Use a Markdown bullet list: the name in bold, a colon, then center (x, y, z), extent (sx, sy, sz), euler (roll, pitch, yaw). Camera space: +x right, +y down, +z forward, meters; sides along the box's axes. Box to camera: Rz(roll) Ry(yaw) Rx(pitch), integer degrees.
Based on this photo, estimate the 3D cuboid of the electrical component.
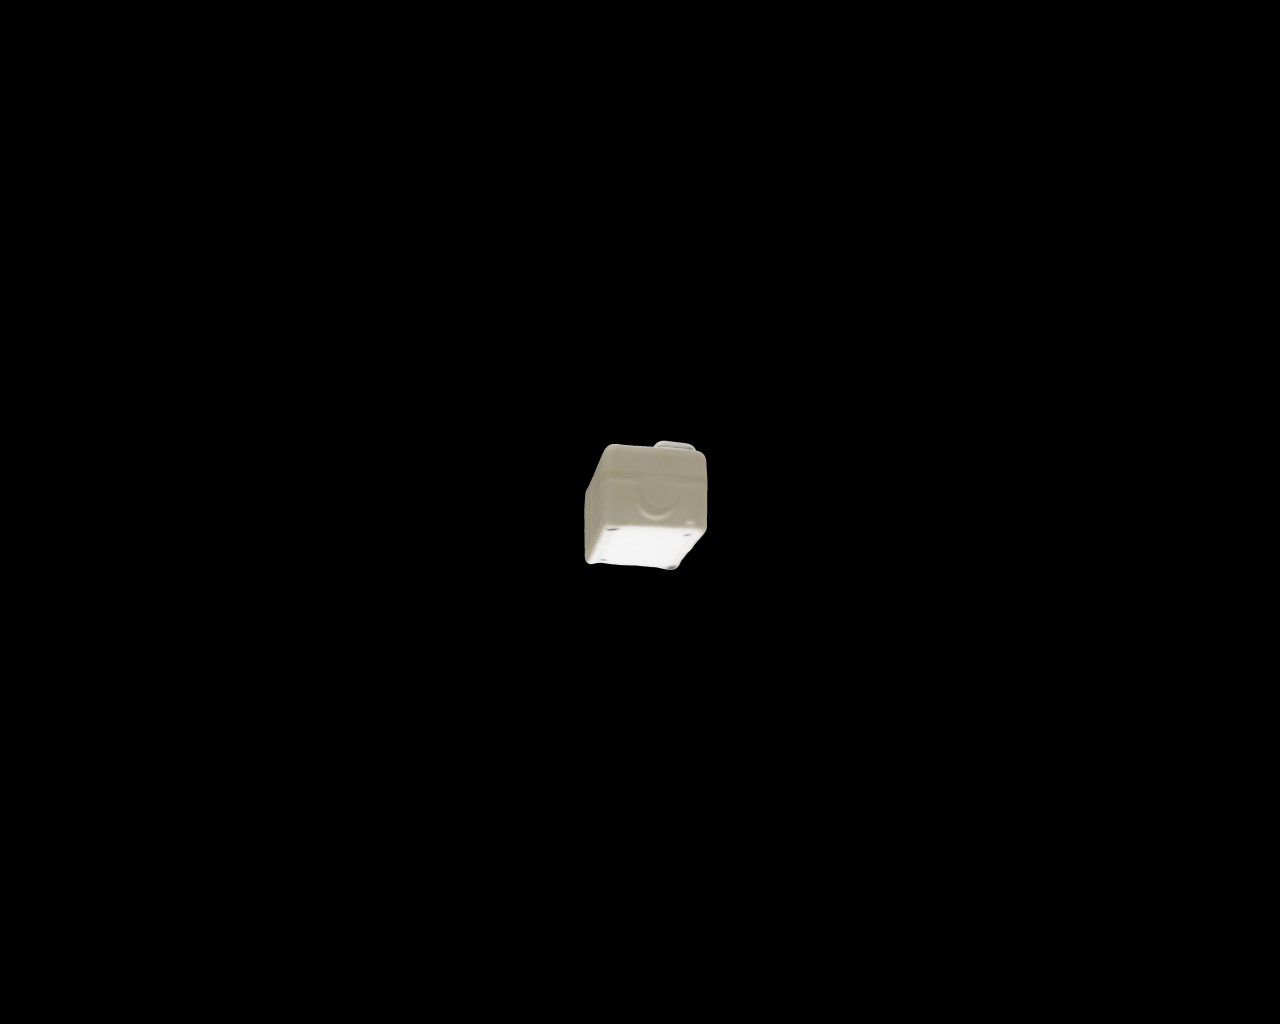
- **electrical component**: center (0.001, -0.003, 0.650), extent (0.062, 0.061, 0.096), euler (4, -20, -11)
